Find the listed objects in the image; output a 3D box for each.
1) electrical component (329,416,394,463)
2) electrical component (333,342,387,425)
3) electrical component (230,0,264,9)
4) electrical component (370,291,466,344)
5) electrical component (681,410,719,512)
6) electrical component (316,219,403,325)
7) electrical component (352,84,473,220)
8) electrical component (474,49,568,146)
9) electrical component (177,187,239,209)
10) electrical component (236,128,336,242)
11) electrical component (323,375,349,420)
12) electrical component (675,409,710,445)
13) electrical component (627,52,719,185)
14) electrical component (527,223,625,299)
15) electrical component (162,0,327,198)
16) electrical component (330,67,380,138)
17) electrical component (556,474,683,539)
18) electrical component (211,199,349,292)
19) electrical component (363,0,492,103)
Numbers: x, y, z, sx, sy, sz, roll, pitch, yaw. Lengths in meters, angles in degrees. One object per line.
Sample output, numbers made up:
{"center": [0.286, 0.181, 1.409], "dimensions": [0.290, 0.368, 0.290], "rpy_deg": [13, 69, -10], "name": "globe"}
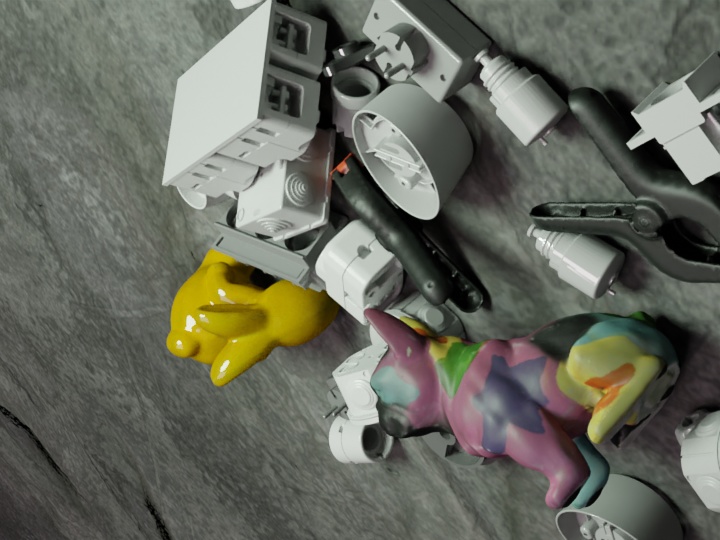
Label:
{"center": [0.003, 0.180, 1.149], "dimensions": [0.047, 0.055, 0.055], "rpy_deg": [-7, 115, 48], "name": "electrical component"}
{"center": [0.020, 0.097, 0.936], "dimensions": [0.080, 0.080, 0.051], "rpy_deg": [-12, 106, 53], "name": "electrical component"}
{"center": [-0.089, -0.243, 0.868], "dimensions": [0.055, 0.055, 0.047], "rpy_deg": [3, 127, 48], "name": "electrical component"}
{"center": [0.053, 0.063, 0.985], "dimensions": [0.080, 0.051, 0.080], "rpy_deg": [30, 141, 29], "name": "electrical component"}
{"center": [0.275, 0.135, 0.767], "dimensions": [0.080, 0.080, 0.051], "rpy_deg": [55, 151, -5], "name": "electrical component"}
{"center": [0.000, 0.000, 0.969], "dimensions": [0.059, 0.054, 0.095], "rpy_deg": [40, 162, 18], "name": "electrical component"}
{"center": [0.038, -0.094, 0.841], "dimensions": [0.099, 0.064, 0.099], "rpy_deg": [31, 152, 19], "name": "electrical component"}
{"center": [0.111, -0.123, 0.755], "dimensions": [0.078, 0.040, 0.040], "rpy_deg": [49, 146, 5], "name": "electrical component"}
{"center": [-0.122, -0.090, 1.026], "dimensions": [0.079, 0.077, 0.044], "rpy_deg": [25, 138, 33], "name": "electrical component"}
{"center": [-0.068, -0.080, 0.956], "dimensions": [0.100, 0.048, 0.099], "rpy_deg": [-17, 64, 54], "name": "electrical component"}
{"center": [-0.007, 0.126, 1.089], "dimensions": [0.047, 0.077, 0.066], "rpy_deg": [56, 146, -6], "name": "electrical component"}
{"center": [0.269, 0.137, 0.814], "dimensions": [0.061, 0.035, 0.035], "rpy_deg": [51, 146, -4], "name": "electrical component"}
{"center": [0.212, -0.091, 0.666], "dimensions": [0.063, 0.042, 0.081], "rpy_deg": [53, 147, -5], "name": "electrical component"}
{"center": [0.160, -0.011, 0.801], "dimensions": [0.078, 0.040, 0.040], "rpy_deg": [34, 142, 25], "name": "electrical component"}
{"center": [-0.098, -0.138, 0.917], "dimensions": [0.186, 0.060, 0.105], "rpy_deg": [-21, 59, 55], "name": "electrical component"}
{"center": [-0.005, -0.137, 0.880], "dimensions": [0.040, 0.040, 0.046], "rpy_deg": [36, 148, 22], "name": "electrical component"}
{"center": [0.223, 0.226, 0.922], "dimensions": [0.099, 0.064, 0.099], "rpy_deg": [30, 140, 29], "name": "electrical component"}
{"center": [-0.073, -0.027, 1.036], "dimensions": [0.121, 0.078, 0.063], "rpy_deg": [21, 157, 38], "name": "electrical component"}
{"center": [0.036, -0.161, 0.776], "dimensions": [0.083, 0.076, 0.047], "rpy_deg": [45, 146, 11], "name": "electrical component"}
